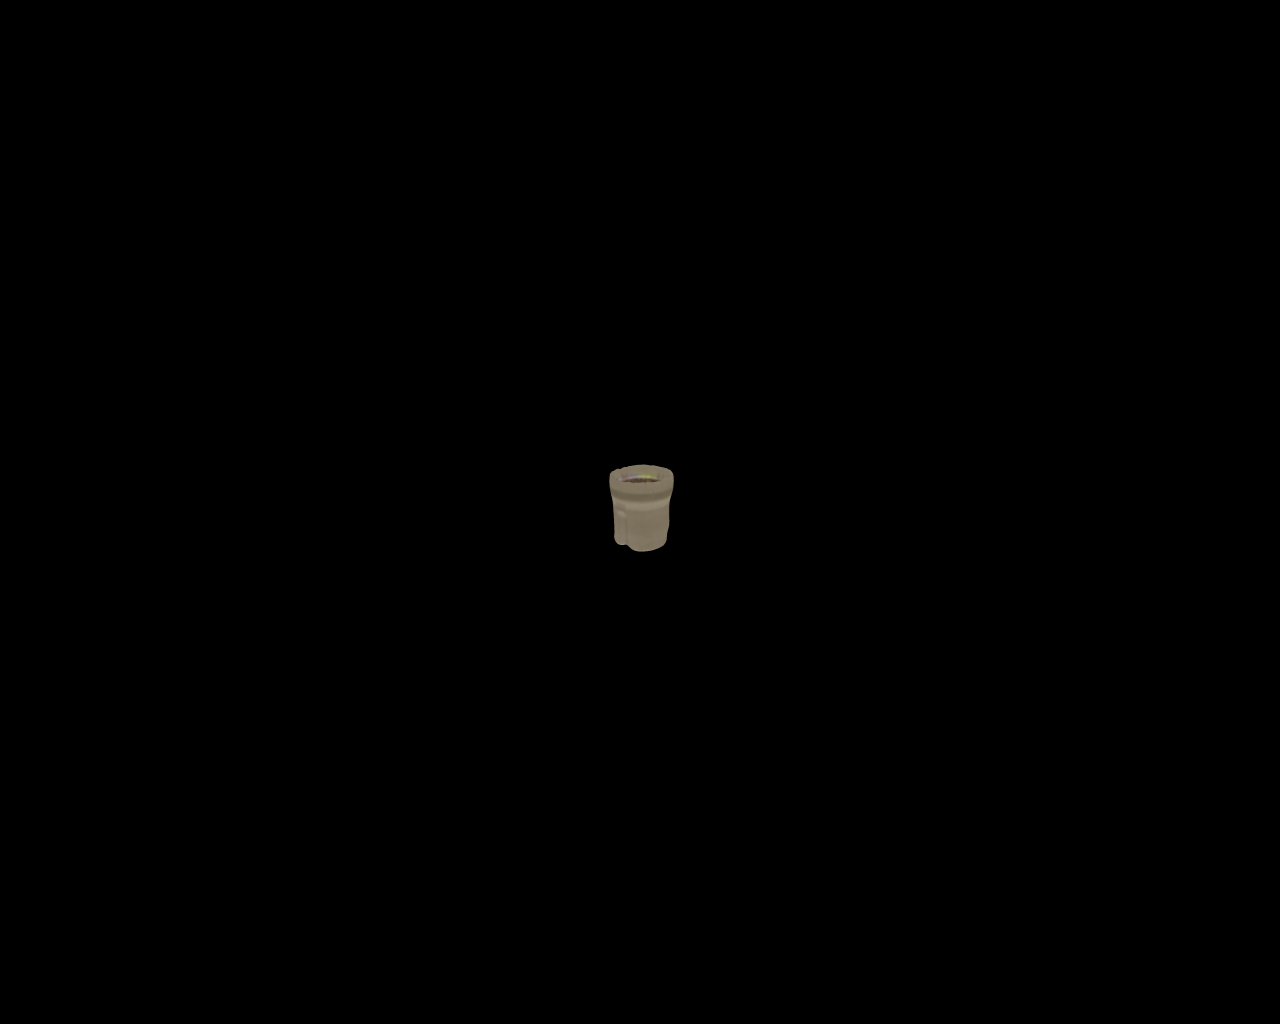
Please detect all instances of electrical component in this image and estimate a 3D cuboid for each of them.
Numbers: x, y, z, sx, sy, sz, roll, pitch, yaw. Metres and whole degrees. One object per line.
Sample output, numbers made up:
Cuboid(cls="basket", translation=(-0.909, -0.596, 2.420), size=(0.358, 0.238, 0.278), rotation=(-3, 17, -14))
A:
Cuboid(cls="electrical component", translation=(0.001, -0.003, 0.650), size=(0.040, 0.046, 0.040), rotation=(0, 19, 0))
